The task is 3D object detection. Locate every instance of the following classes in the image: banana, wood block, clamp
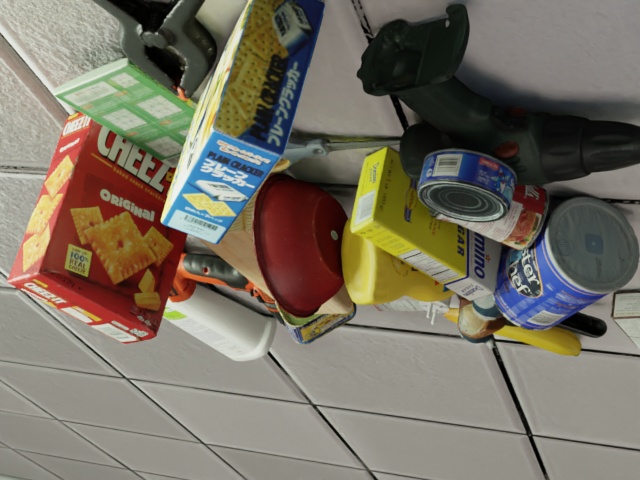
[{"bbox_3d":[0.260,0.118,1.380,0.197,0.037,0.070,19,153,-8],"label":"banana"},{"bbox_3d":[-0.044,0.003,1.253,0.090,0.090,0.205,-4,148,35],"label":"wood block"},{"bbox_3d":[-0.156,-0.199,0.962,0.164,0.036,0.210,12,155,8],"label":"clamp"},{"bbox_3d":[0.261,0.084,1.301,0.172,0.039,0.120,-8,131,50],"label":"clamp"}]

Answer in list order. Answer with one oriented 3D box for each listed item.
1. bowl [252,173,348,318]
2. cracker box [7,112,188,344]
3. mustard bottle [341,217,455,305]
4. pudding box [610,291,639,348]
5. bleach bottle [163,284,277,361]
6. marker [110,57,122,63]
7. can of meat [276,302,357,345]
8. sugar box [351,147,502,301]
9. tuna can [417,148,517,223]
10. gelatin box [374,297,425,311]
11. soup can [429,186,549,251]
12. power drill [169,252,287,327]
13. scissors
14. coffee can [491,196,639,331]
[{"bbox_3d":[-0.008,0.001,1.157,0.055,0.162,0.162,-12,145,28],"label":"bowl"},{"bbox_3d":[-0.227,-0.016,1.172,0.072,0.213,0.164,-13,143,42],"label":"cracker box"},{"bbox_3d":[0.112,0.021,1.179,0.191,0.096,0.058,1,171,-40],"label":"mustard bottle"},{"bbox_3d":[0.409,0.092,1.243,0.114,0.039,0.090,-7,147,36],"label":"pudding box"},{"bbox_3d":[-0.189,0.096,1.562,0.250,0.068,0.103,33,149,-29],"label":"bleach bottle"},{"bbox_3d":[-0.199,-0.148,1.114,0.020,0.020,0.121,12,155,7],"label":"marker"},{"bbox_3d":[-0.002,0.087,1.400,0.102,0.057,0.084,-28,156,-7],"label":"can of meat"},{"bbox_3d":[0.117,-0.015,1.122,0.176,0.093,0.048,27,149,-26],"label":"sugar box"},{"bbox_3d":[0.131,-0.048,0.957,0.086,0.033,0.086,14,160,5],"label":"tuna can"},{"bbox_3d":[0.102,0.064,1.368,0.089,0.030,0.073,-1,151,31],"label":"gelatin box"},{"bbox_3d":[0.169,-0.037,1.076,0.102,0.068,0.069,20,155,-9],"label":"soup can"},{"bbox_3d":[-0.121,0.059,1.455,0.188,0.057,0.184,4,149,17],"label":"power drill"},{"bbox_3d":[-0.016,-0.104,1.093,0.202,0.016,0.096,-11,148,34],"label":"scissors"},{"bbox_3d":[0.253,0.028,1.121,0.102,0.102,0.140,20,155,-9],"label":"coffee can"}]
